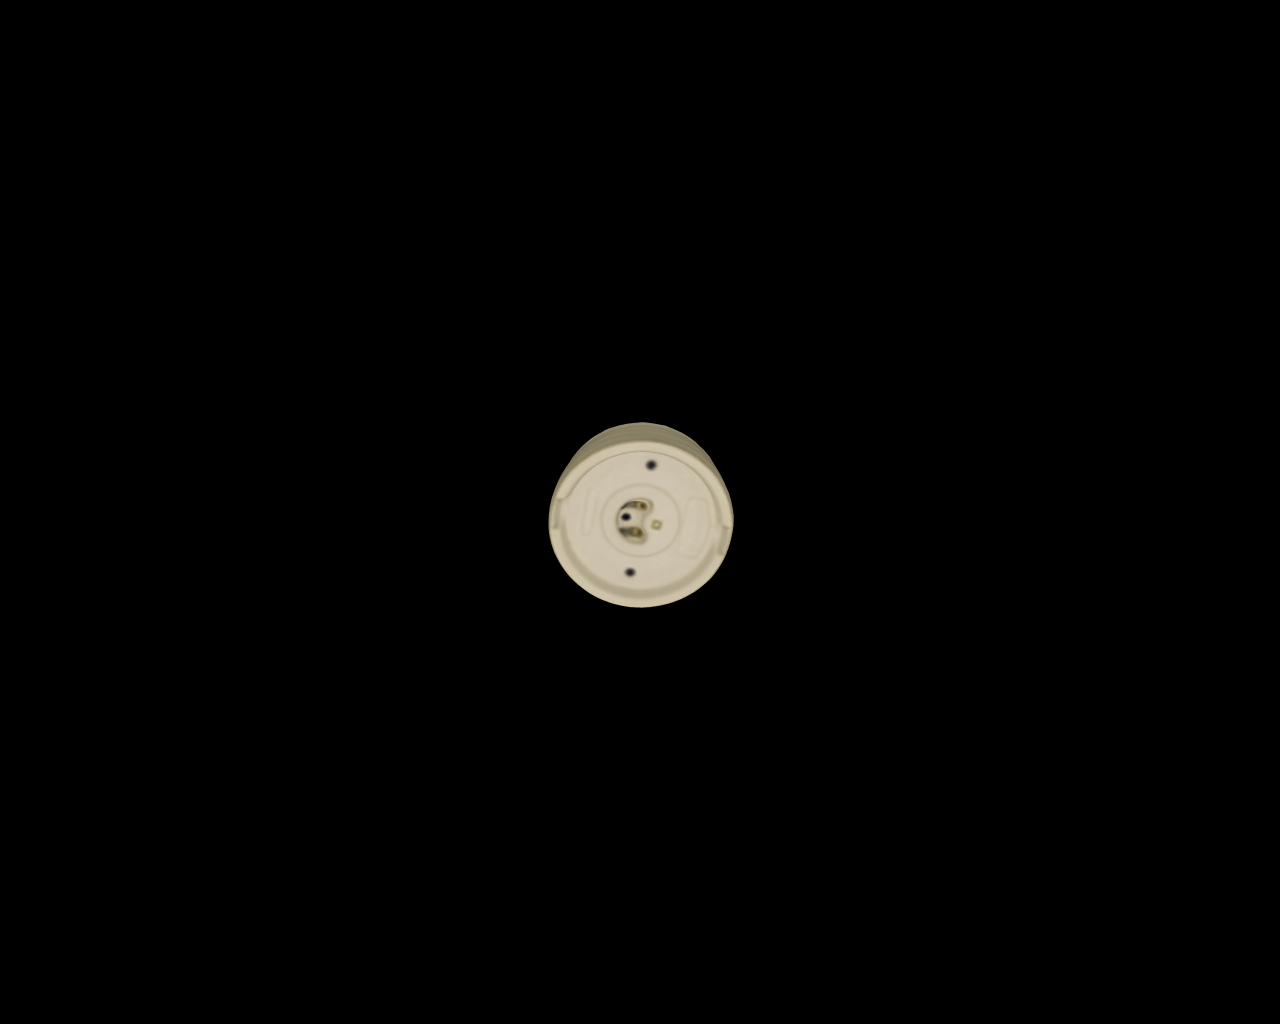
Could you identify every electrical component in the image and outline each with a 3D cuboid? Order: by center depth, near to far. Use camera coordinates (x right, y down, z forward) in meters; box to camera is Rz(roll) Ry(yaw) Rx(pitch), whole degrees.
[{"bbox_3d":[0.001,-0.003,0.650,0.108,0.108,0.060,0,23,0],"label":"electrical component"}]
